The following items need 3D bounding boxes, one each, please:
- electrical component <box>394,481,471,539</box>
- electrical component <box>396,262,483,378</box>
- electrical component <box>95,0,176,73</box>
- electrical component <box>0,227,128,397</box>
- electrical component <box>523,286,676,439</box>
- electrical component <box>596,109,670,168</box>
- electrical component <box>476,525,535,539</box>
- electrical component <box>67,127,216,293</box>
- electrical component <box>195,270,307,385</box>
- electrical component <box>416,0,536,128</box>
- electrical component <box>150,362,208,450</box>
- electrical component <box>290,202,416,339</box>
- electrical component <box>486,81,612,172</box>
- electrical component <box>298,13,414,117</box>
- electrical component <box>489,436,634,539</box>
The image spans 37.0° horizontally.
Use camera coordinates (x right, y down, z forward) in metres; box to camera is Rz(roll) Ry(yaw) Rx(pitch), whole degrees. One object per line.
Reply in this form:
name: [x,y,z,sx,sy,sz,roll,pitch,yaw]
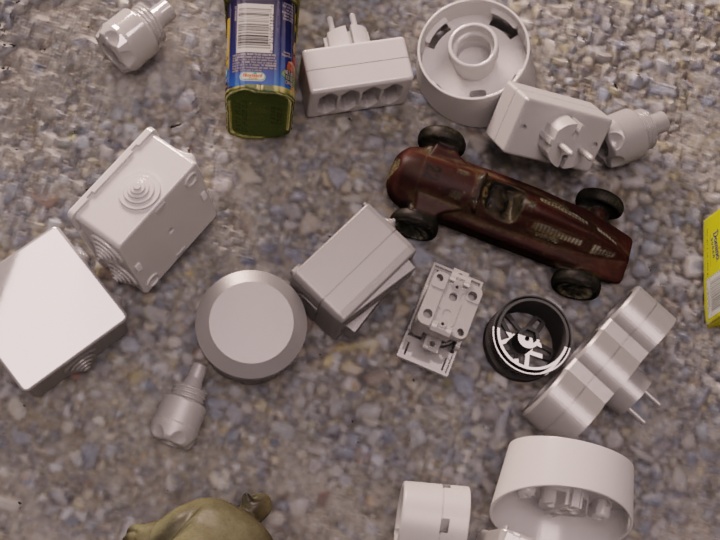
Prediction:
electrical component: [0.051,0.178,0.767,0.047,0.055,0.055,9,73,-1]
electrical component: [0.062,0.034,0.805,0.042,0.063,0.081,22,72,2]
electrical component: [-0.174,-0.189,0.852,0.043,0.043,0.062,44,72,7]
electrical component: [-0.227,0.032,0.778,0.100,0.048,0.099,-37,81,-15]
electrical component: [0.194,0.084,0.812,0.074,0.052,0.138,43,73,7]
electrical component: [0.223,-0.111,0.878,0.062,0.043,0.043,-22,78,-14]
electrical component: [0.110,0.216,0.740,0.062,0.096,0.061,21,73,0]
electrical component: [-0.154,-0.040,0.783,0.048,0.099,0.099,34,72,17]
electrical component: [-0.080,0.044,0.791,0.080,0.051,0.080,2,73,-6]
electrical component: [0.095,-0.170,0.881,0.099,0.064,0.099,-2,74,7]
electrical component: [-0.127,0.097,0.779,0.035,0.035,0.061,20,70,-1]
electrical component: [0.000,0.000,0.808,0.061,0.061,0.096,44,74,7]
electrical component: [0.155,-0.103,0.834,0.083,0.047,0.075,9,27,-25]
electrical component: [-0.008,-0.172,0.865,0.083,0.047,0.075,-10,75,-10]
electrical component: [0.145,0.158,0.764,0.099,0.099,0.064,15,66,-2]
